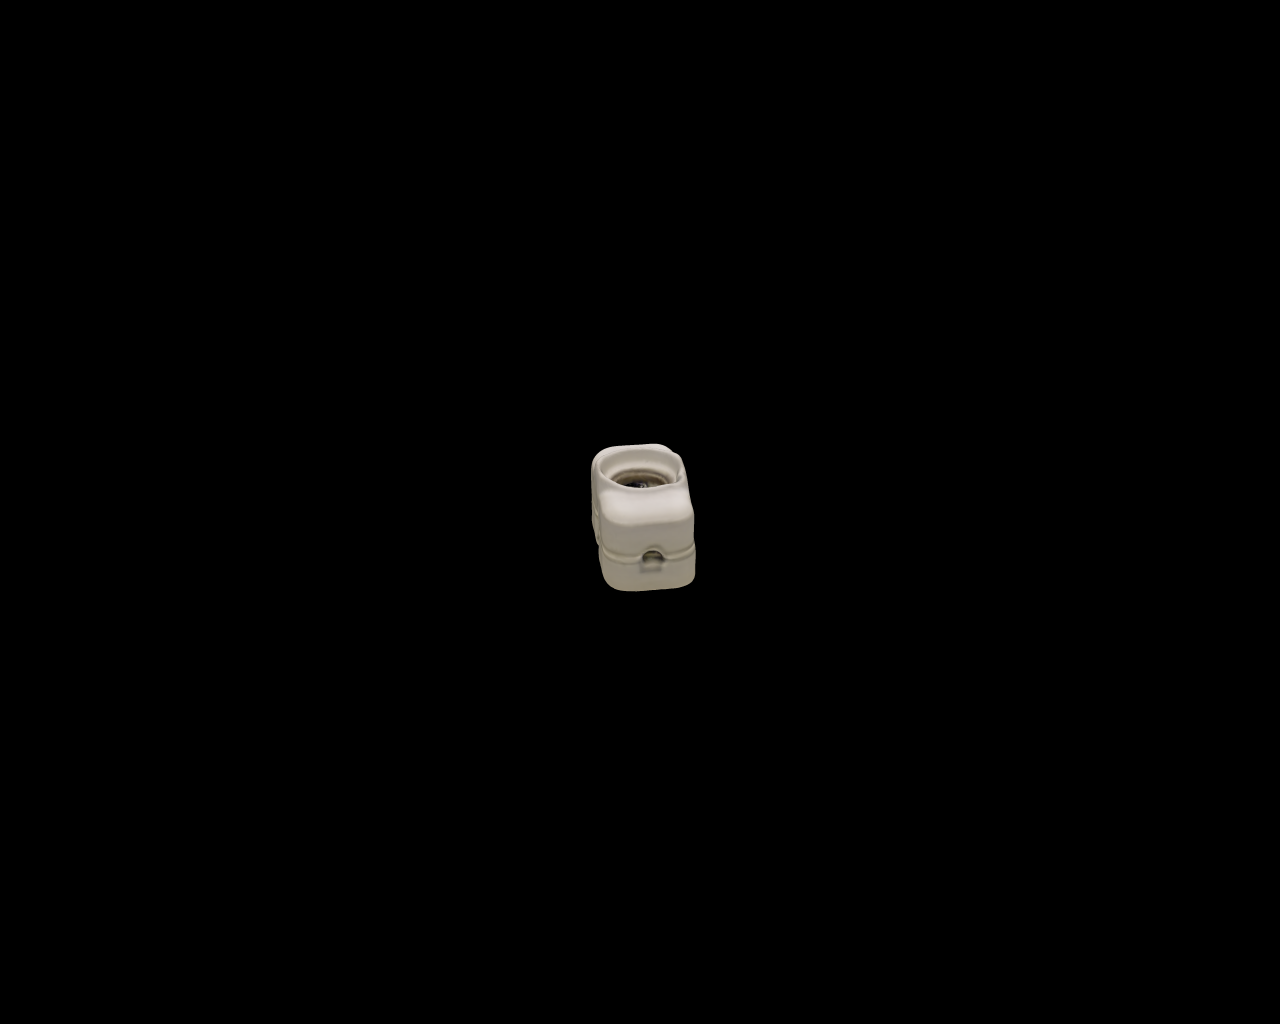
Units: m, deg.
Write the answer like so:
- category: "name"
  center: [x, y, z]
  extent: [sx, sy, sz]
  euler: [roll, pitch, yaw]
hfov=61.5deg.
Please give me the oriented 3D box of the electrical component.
- category: "electrical component"
  center: [0.001, -0.003, 0.650]
  extent: [0.054, 0.059, 0.095]
  euler: [-4, 30, -6]
